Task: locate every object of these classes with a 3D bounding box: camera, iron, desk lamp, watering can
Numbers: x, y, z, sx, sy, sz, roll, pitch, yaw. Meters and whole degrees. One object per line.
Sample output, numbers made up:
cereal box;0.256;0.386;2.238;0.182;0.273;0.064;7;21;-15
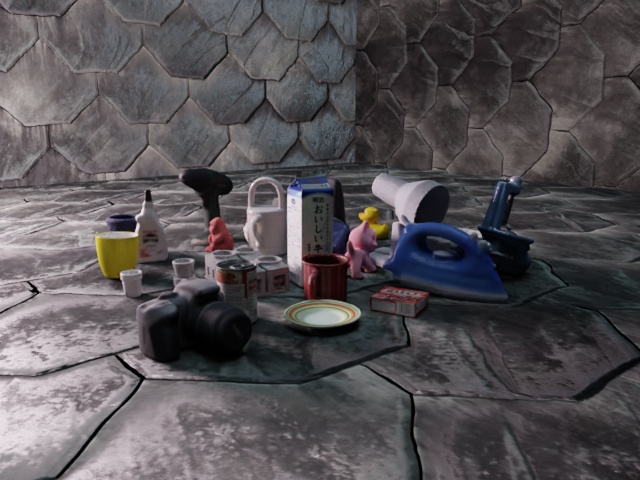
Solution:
camera;-0.179;0.117;0.853;0.136;0.101;0.144;11;17;41
iron;0.257;0.032;1.146;0.257;0.141;0.119;11;17;39
desk lamp;0.186;-0.041;1.306;0.118;0.213;0.202;-11;17;-41
watering can;-0.133;-0.063;1.441;0.101;0.194;0.172;-1;13;-5

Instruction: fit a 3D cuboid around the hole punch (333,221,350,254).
hole punch;0.013;0.005;1.377;0.108;0.091;0.101;6;14;25

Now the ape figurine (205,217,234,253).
ape figurine;-0.257;-0.012;1.445;0.076;0.092;0.078;1;13;2

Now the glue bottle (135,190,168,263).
glue bottle;-0.403;-0.033;1.352;0.078;0.173;0.037;-6;14;-25

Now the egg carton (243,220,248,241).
egg carton;-0.135;-0.030;1.577;0.150;0.069;0.107;-1;13;-7

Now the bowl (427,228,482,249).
bowl;0.305;0.019;1.354;0.167;0.075;0.167;0;13;0

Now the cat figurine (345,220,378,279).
cat figurine;0.087;0.015;1.272;0.067;0.118;0.128;7;14;26

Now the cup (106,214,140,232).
cup;-0.476;-0.012;1.436;0.117;0.095;0.092;8;15;30

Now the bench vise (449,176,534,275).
bench vise;0.375;-0.023;1.211;0.121;0.220;0.208;13;18;43

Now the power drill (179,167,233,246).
power drill;-0.305;-0.095;1.549;0.075;0.208;0.230;4;13;17

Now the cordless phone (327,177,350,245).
cordless phone;0.013;-0.081;1.542;0.147;0.185;0.094;10;16;38

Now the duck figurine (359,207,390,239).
duck figurine;0.151;-0.051;1.637;0.104;0.086;0.078;11;17;40
